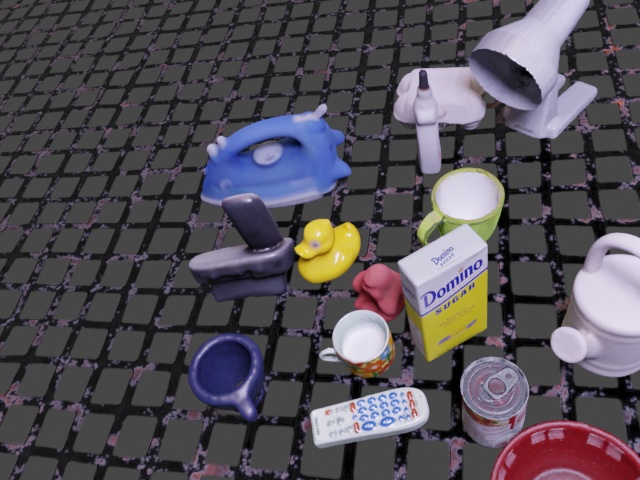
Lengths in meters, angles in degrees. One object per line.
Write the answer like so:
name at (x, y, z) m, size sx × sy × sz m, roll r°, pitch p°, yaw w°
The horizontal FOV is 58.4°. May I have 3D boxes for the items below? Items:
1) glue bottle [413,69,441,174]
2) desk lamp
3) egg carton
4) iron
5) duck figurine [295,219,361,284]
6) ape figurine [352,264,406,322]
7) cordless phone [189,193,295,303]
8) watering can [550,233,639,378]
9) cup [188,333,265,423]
glue bottle at (0.159, -0.181, 0.856) m, size 0.037 × 0.173 × 0.078 m, roll -6°, pitch 53°, yaw 10°
desk lamp at (0.320, -0.254, 0.843) m, size 0.203 × 0.214 × 0.117 m, roll -43°, pitch 55°, yaw -17°
egg carton at (0.199, -0.232, 0.950) m, size 0.150 × 0.069 × 0.107 m, roll 2°, pitch 55°, yaw 16°
iron at (-0.088, -0.133, 0.905) m, size 0.258 × 0.142 × 0.118 m, roll -13°, pitch 52°, yaw 5°
duck figurine at (0.007, 0.003, 0.814) m, size 0.105 × 0.086 × 0.077 m, roll -37°, pitch 54°, yaw -13°
ape figurine at (0.078, 0.062, 0.748) m, size 0.076 × 0.092 × 0.077 m, roll -21°, pitch 52°, yaw -1°
cordless phone at (-0.119, -0.001, 0.787) m, size 0.147 × 0.185 × 0.094 m, roll -12°, pitch 52°, yaw 6°
watering can at (0.321, 0.070, 0.615) m, size 0.100 × 0.194 × 0.173 m, roll 20°, pitch 61°, yaw 26°
cup at (-0.097, 0.183, 0.702) m, size 0.092 × 0.095 × 0.117 m, roll -33°, pitch 53°, yaw -10°
